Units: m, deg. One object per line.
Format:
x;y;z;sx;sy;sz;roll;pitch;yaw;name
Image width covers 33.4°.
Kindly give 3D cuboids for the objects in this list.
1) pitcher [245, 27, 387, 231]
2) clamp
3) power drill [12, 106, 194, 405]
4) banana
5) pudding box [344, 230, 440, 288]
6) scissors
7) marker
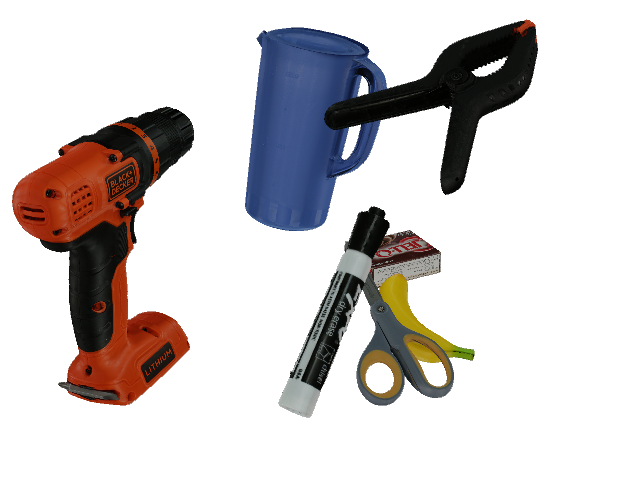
-0.016;-0.136;1.335;0.144;0.243;0.149;4;23;-16;pitcher
0.129;-0.128;0.966;0.209;0.036;0.165;-34;48;-15;clamp
-0.141;0.009;0.773;0.057;0.188;0.184;7;26;26;power drill
0.101;0.091;1.216;0.069;0.037;0.198;6;24;-24;banana
0.103;0.026;1.531;0.113;0.039;0.090;-15;26;-20;pudding box
0.046;0.082;1.011;0.096;0.016;0.202;-27;52;-21;scissors
0.009;0.037;0.579;0.020;0.121;0.020;22;-14;6;marker
